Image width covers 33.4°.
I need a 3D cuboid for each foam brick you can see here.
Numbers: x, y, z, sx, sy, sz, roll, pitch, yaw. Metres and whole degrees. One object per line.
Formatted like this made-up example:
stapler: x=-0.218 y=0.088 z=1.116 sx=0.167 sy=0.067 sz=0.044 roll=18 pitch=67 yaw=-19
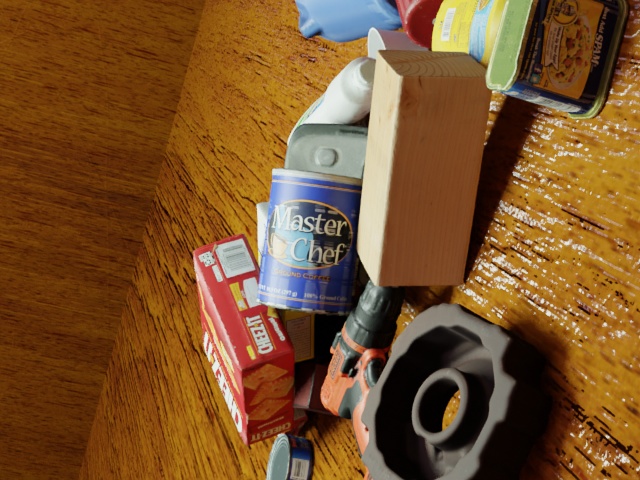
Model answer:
foam brick: x=0.017 y=0.168 z=1.180 sx=0.053 sy=0.078 sz=0.051 roll=161 pitch=122 yaw=-68

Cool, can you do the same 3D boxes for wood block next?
wood block: x=0.095 y=-0.067 z=1.008 sx=0.090 sy=0.090 sz=0.206 roll=-113 pitch=25 yaw=-63

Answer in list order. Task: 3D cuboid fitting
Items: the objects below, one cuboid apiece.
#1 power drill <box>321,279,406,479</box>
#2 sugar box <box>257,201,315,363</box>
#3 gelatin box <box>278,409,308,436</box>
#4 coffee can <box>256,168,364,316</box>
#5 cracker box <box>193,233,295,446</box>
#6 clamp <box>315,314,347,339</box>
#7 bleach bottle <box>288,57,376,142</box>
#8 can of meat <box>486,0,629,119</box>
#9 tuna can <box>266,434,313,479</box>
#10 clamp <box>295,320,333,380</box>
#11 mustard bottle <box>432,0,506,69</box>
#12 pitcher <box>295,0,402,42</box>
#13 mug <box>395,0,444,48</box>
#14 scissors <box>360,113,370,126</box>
power drill: x=0.061 y=0.150 z=1.038 sx=0.188 sy=0.057 sz=0.185 roll=-108 pitch=28 yaw=-48
sugar box: x=-0.039 y=0.049 z=1.243 sx=0.093 sy=0.048 sz=0.176 roll=-123 pitch=29 yaw=-47
gelatin box: x=-0.049 y=0.205 z=1.369 sx=0.089 sy=0.030 sz=0.073 roll=65 pitch=159 yaw=20
coffee can: x=-0.007 y=0.001 z=1.106 sx=0.103 sy=0.102 sz=0.140 roll=-168 pitch=85 yaw=-73
cracker box: x=-0.089 y=0.121 z=1.241 sx=0.214 sy=0.072 sz=0.164 roll=94 pitch=154 yaw=-57
clamp: x=0.008 y=0.049 z=1.268 sx=0.172 sy=0.039 sz=0.120 roll=19 pitch=94 yaw=64
bleach bottle: x=0.031 y=-0.161 z=1.264 sx=0.102 sy=0.068 sz=0.251 roll=-52 pitch=3 yaw=-18
can of meat: x=0.190 y=-0.157 z=0.864 sx=0.057 sy=0.083 sz=0.102 roll=-157 pitch=81 yaw=-72
tuna can: x=-0.038 y=0.288 z=1.338 sx=0.086 sy=0.033 sz=0.086 roll=-167 pitch=90 yaw=-73
clamp: x=0.002 y=0.110 z=1.340 sx=0.210 sy=0.036 sz=0.164 roll=138 pitch=144 yaw=-55
mustard bottle: x=0.168 y=-0.201 z=1.013 sx=0.192 sy=0.058 sz=0.096 roll=-150 pitch=73 yaw=-73
pitcher: x=0.072 y=-0.324 z=1.321 sx=0.243 sy=0.144 sz=0.149 roll=-158 pitch=69 yaw=-69
mug: x=0.123 y=-0.269 z=1.141 sx=0.117 sy=0.093 sz=0.081 roll=84 pitch=179 yaw=-51
scissors: x=0.090 y=-0.161 z=1.300 sx=0.202 sy=0.016 sz=0.096 roll=-155 pitch=79 yaw=-72
